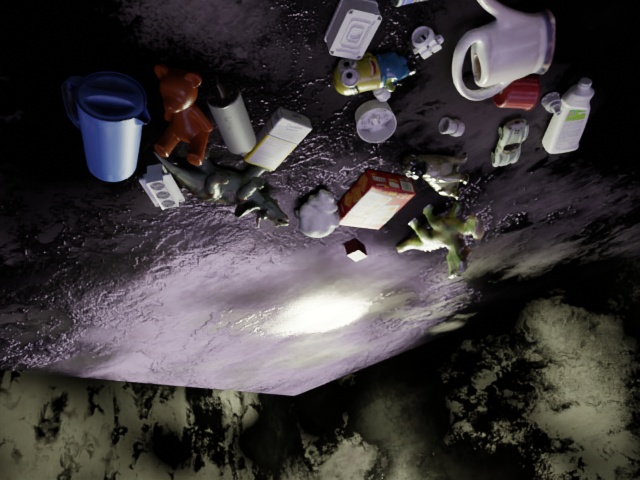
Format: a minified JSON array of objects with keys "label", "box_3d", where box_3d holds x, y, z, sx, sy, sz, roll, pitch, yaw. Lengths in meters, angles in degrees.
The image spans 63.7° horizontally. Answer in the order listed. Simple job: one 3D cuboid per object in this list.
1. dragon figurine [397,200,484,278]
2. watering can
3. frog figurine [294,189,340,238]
[{"label":"dragon figurine","box_3d":[0.418,0.017,1.772,0.122,0.248,0.401,0,146,-29]},{"label":"watering can","box_3d":[0.398,-0.437,1.105,0.224,0.106,0.340,-15,148,1]},{"label":"frog figurine","box_3d":[0.005,-0.079,1.564,0.136,0.125,0.157,25,149,-20]}]
